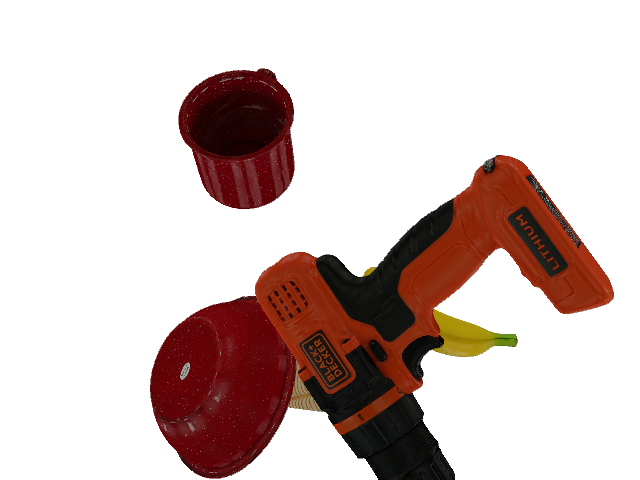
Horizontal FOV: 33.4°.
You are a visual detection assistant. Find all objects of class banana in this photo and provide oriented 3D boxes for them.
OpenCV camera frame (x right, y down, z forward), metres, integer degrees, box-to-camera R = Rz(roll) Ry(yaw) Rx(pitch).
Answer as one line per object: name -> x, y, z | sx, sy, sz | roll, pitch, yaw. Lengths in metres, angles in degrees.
banana -> 0.094, 0.071, 1.034 | 0.069, 0.037, 0.198 | 1, 19, -44

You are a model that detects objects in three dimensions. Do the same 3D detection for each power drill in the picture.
power drill -> 0.075, 0.053, 0.637 | 0.188, 0.184, 0.057 | -35, -2, 16

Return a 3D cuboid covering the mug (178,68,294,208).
mug -> -0.061, -0.089, 0.889 | 0.093, 0.117, 0.081 | 12, -30, 12

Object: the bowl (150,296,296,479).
bowl -> -0.095, 0.116, 0.901 | 0.055, 0.162, 0.162 | 26, -17, -39

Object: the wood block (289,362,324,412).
wood block -> 0.019, 0.144, 1.422 | 0.091, 0.090, 0.206 | 6, 18, 7
